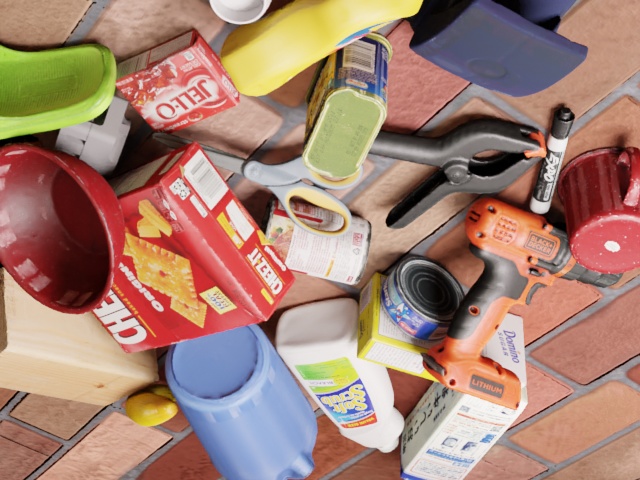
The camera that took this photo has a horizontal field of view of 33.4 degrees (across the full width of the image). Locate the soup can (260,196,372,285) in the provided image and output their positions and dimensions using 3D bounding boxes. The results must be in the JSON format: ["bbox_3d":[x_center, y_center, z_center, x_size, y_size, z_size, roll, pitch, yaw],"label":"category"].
[{"bbox_3d":[-0.007,0.001,1.046,0.102,0.068,0.069,13,136,-8],"label":"soup can"}]

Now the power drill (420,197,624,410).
[{"bbox_3d":[0.194,0.067,1.039,0.184,0.057,0.188,20,96,-23],"label":"power drill"}]

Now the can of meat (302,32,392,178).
[{"bbox_3d":[0.022,-0.115,0.907,0.057,0.084,0.102,15,136,-10],"label":"can of meat"}]

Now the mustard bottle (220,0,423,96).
[{"bbox_3d":[0.018,-0.179,0.831,0.192,0.096,0.058,-24,101,27],"label":"mustard bottle"}]

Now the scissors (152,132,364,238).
[{"bbox_3d":[-0.044,-0.076,0.981,0.201,0.016,0.096,35,95,-16],"label":"scissors"}]

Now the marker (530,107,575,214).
[{"bbox_3d":[0.212,-0.073,0.977,0.020,0.020,0.121,5,137,1],"label":"marker"}]

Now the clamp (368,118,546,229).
[{"bbox_3d":[0.115,-0.076,0.972,0.172,0.039,0.120,-21,136,19],"label":"clamp"}]

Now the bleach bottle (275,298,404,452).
[{"bbox_3d":[0.042,0.168,1.222,0.103,0.068,0.250,-10,136,22],"label":"bleach bottle"}]

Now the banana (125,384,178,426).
[{"bbox_3d":[-0.187,0.182,1.202,0.069,0.198,0.037,-22,90,-2],"label":"banana"}]

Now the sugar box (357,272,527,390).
[{"bbox_3d":[0.128,0.102,1.119,0.176,0.093,0.048,20,136,-14],"label":"sugar box"}]

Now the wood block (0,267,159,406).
[{"bbox_3d":[-0.276,0.107,1.119,0.091,0.090,0.205,-26,151,28],"label":"wood block"}]

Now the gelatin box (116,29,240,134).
[{"bbox_3d":[-0.125,-0.136,0.939,0.089,0.030,0.073,-18,133,25],"label":"gelatin box"}]

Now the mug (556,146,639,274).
[{"bbox_3d":[0.269,-0.031,0.969,0.093,0.081,0.117,11,137,-5],"label":"mug"}]

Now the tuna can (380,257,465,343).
[{"bbox_3d":[0.105,0.059,1.081,0.086,0.086,0.034,22,133,-16],"label":"tuna can"}]

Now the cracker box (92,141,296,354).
[{"bbox_3d":[-0.153,0.016,1.011,0.214,0.072,0.164,-17,117,41],"label":"cracker box"}]

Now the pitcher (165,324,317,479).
[{"bbox_3d":[-0.093,0.166,1.151,0.149,0.145,0.243,-5,151,7],"label":"pitcher"}]

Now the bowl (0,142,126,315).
[{"bbox_3d":[-0.225,-0.017,0.942,0.162,0.055,0.162,17,123,29],"label":"bowl"}]

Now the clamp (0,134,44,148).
[{"bbox_3d":[-0.359,-0.070,0.962,0.209,0.164,0.036,5,147,-13],"label":"clamp"}]
